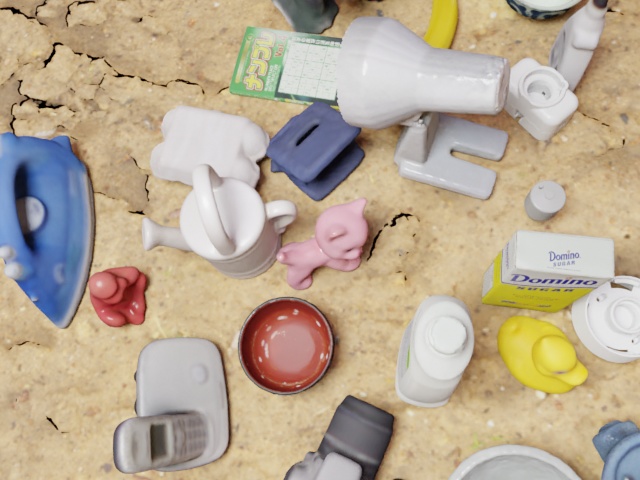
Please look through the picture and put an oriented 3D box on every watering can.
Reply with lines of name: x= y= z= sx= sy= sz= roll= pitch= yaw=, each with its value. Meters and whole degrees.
watering can: x=-0.116 y=-0.018 z=0.661 sx=0.173 sy=0.194 sz=0.101 roll=-34 pitch=74 yaw=-4

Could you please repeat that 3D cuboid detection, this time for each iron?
iron: x=-0.365 y=-0.023 z=0.715 sx=0.118 sy=0.141 sz=0.258 roll=-14 pitch=74 yaw=2

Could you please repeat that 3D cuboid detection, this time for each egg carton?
egg carton: x=-0.144 y=-0.117 z=0.756 sx=0.150 sy=0.069 sz=0.107 roll=12 pitch=76 yaw=9

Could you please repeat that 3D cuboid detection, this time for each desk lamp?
desk lamp: x=0.127 y=-0.154 z=0.663 sx=0.203 sy=0.214 sz=0.118 roll=17 pitch=77 yaw=10

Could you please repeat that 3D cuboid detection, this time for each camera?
camera: x=0.043 y=0.250 z=0.621 sx=0.143 sy=0.101 sz=0.137 roll=23 pitch=78 yaw=11

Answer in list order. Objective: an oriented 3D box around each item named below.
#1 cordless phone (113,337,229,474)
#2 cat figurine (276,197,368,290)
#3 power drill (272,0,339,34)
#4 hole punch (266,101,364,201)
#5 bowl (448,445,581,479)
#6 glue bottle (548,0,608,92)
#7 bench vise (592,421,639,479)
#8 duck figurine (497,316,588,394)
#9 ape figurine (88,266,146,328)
cordless phone: x=-0.166 y=0.176 z=0.618 sx=0.094 sy=0.185 sz=0.147 roll=-12 pitch=74 yaw=3
cat figurine: x=0.006 y=0.002 z=0.683 sx=0.128 sy=0.118 sz=0.067 roll=-23 pitch=74 yaw=-1
power drill: x=-0.037 y=-0.378 z=0.743 sx=0.075 sy=0.208 sz=0.229 roll=-34 pitch=74 yaw=-4
hole punch: x=-0.010 y=-0.120 z=0.732 sx=0.101 sy=0.091 sz=0.109 roll=42 pitch=83 yaw=15
bowl: x=0.203 y=0.301 z=0.604 sx=0.167 sy=0.075 sz=0.167 roll=-1 pitch=75 yaw=6
glue bottle: x=0.315 y=-0.246 z=0.690 sx=0.037 sy=0.173 sz=0.078 roll=8 pitch=76 yaw=8
bench vise: x=0.356 y=0.267 z=0.522 sx=0.121 sy=0.220 sz=0.207 roll=-39 pitch=74 yaw=-5
duck figurine: x=0.251 y=0.126 z=0.641 sx=0.104 sy=0.086 sz=0.077 roll=42 pitch=83 yaw=15
ape figurine: x=-0.254 y=0.064 z=0.706 sx=0.076 sy=0.092 sz=0.078 roll=37 pitch=81 yaw=14
